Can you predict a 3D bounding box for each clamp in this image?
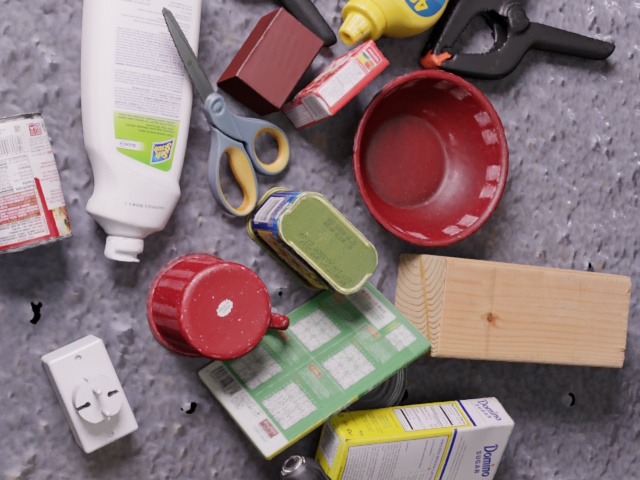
[{"bbox_3d":[0.183,-0.226,1.037,0.209,0.036,0.164,-24,99,-21],"label":"clamp"},{"bbox_3d":[-0.036,-0.260,0.942,0.171,0.039,0.120,27,74,-28],"label":"clamp"}]

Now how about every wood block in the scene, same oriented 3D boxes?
[{"bbox_3d":[0.182,0.067,1.013,0.205,0.090,0.091,6,89,-24],"label":"wood block"}]

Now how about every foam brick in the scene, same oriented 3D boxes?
[{"bbox_3d":[-0.043,-0.154,0.932,0.051,0.053,0.078,37,77,-19],"label":"foam brick"}]

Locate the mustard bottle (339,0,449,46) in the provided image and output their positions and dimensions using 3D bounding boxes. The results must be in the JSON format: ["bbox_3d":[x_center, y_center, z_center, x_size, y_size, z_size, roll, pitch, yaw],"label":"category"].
[{"bbox_3d":[0.079,-0.241,0.966,0.096,0.058,0.191,50,64,-19],"label":"mustard bottle"}]

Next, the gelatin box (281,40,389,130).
[{"bbox_3d":[0.011,-0.135,0.935,0.073,0.089,0.030,-43,102,-17],"label":"gelatin box"}]

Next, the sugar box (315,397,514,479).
[{"bbox_3d":[0.083,0.197,0.979,0.176,0.048,0.093,-2,124,-26],"label":"sugar box"}]

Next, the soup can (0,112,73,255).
[{"bbox_3d":[-0.240,-0.044,0.840,0.068,0.069,0.102,-16,97,-23],"label":"soup can"}]

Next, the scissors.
[{"bbox_3d":[-0.074,-0.115,0.901,0.096,0.016,0.202,-32,127,-33],"label":"scissors"}]

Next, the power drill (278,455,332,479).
[{"bbox_3d":[-0.041,0.292,0.909,0.187,0.057,0.184,-33,116,-8],"label":"power drill"}]

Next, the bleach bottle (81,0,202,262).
[{"bbox_3d":[-0.157,-0.108,0.879,0.102,0.068,0.251,6,90,-25],"label":"bleach bottle"}]

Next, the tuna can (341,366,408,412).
[{"bbox_3d":[0.037,0.124,0.981,0.086,0.034,0.086,0,91,-24],"label":"tuna can"}]

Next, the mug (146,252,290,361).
[{"bbox_3d":[-0.081,0.061,0.903,0.117,0.082,0.093,17,84,-23],"label":"mug"}]

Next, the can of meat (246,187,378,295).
[{"bbox_3d":[-0.006,0.001,0.933,0.102,0.084,0.057,43,78,-17],"label":"can of meat"}]

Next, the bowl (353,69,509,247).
[{"bbox_3d":[0.093,-0.074,0.990,0.161,0.055,0.162,0,91,-23],"label":"bowl"}]
